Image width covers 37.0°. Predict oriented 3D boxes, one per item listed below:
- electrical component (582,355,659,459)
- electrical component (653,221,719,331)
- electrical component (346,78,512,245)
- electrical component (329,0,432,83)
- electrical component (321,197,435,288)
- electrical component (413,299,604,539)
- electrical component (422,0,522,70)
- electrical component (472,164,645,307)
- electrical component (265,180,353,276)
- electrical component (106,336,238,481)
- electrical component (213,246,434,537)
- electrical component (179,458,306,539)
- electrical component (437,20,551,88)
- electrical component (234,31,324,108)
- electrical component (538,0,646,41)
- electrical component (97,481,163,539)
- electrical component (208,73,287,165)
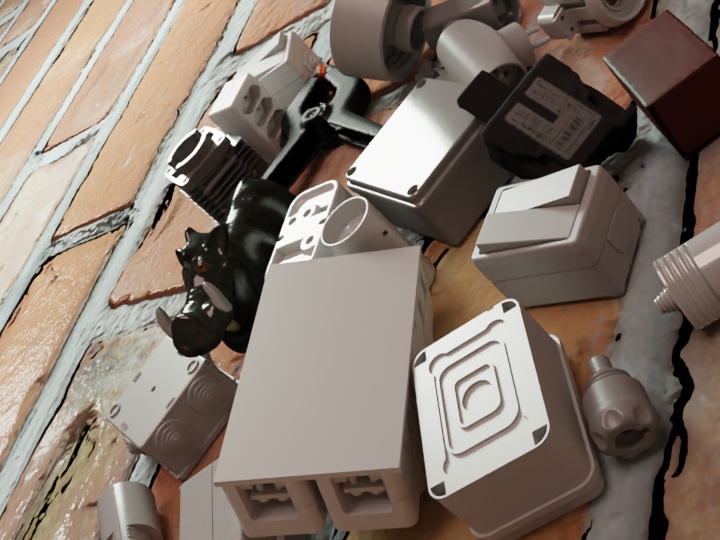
[{"bbox_3d":[0.133,0.068,0.564,0.035,0.035,0.061,-36,30,18],"label":"electrical component"},{"bbox_3d":[0.191,-0.002,0.563,0.081,0.043,0.043,-35,33,20],"label":"electrical component"},{"bbox_3d":[0.060,-0.084,0.805,0.108,0.056,0.109,-52,31,-8],"label":"electrical component"},{"bbox_3d":[0.026,-0.219,0.957,0.060,0.108,0.108,18,66,24],"label":"electrical component"},{"bbox_3d":[0.000,0.000,0.763,0.079,0.077,0.043,-42,32,10],"label":"electrical component"},{"bbox_3d":[0.080,0.083,0.590,0.078,0.057,0.113,-34,33,21],"label":"electrical component"},{"bbox_3d":[0.089,-0.201,0.915,0.077,0.044,0.079,-10,47,45],"label":"electrical component"},{"bbox_3d":[0.114,-0.020,0.661,0.096,0.061,0.061,-10,47,45],"label":"electrical component"},{"bbox_3d":[-0.026,-0.013,0.827,0.054,0.059,0.095,-19,40,38],"label":"electrical component"},{"bbox_3d":[-0.147,0.106,0.851,0.099,0.048,0.100,-54,32,-11],"label":"electrical component"},{"bbox_3d":[-0.013,0.073,0.667,0.105,0.060,0.186,-7,39,14],"label":"electrical component"},{"bbox_3d":[-0.073,0.160,0.685,0.061,0.062,0.096,-37,32,17],"label":"electrical component"},{"bbox_3d":[0.112,-0.170,0.848,0.079,0.043,0.077,-28,44,-4],"label":"electrical component"},{"bbox_3d":[-0.081,-0.199,1.106,0.096,0.061,0.061,-30,35,27],"label":"electrical component"},{"bbox_3d":[0.177,-0.210,0.806,0.057,0.058,0.078,15,70,57],"label":"electrical component"},{"bbox_3d":[-0.165,0.194,0.777,0.043,0.043,0.081,-44,31,6],"label":"electrical component"},{"bbox_3d":[-0.112,-0.140,1.055,0.076,0.083,0.047,-13,45,44],"label":"electrical component"}]
